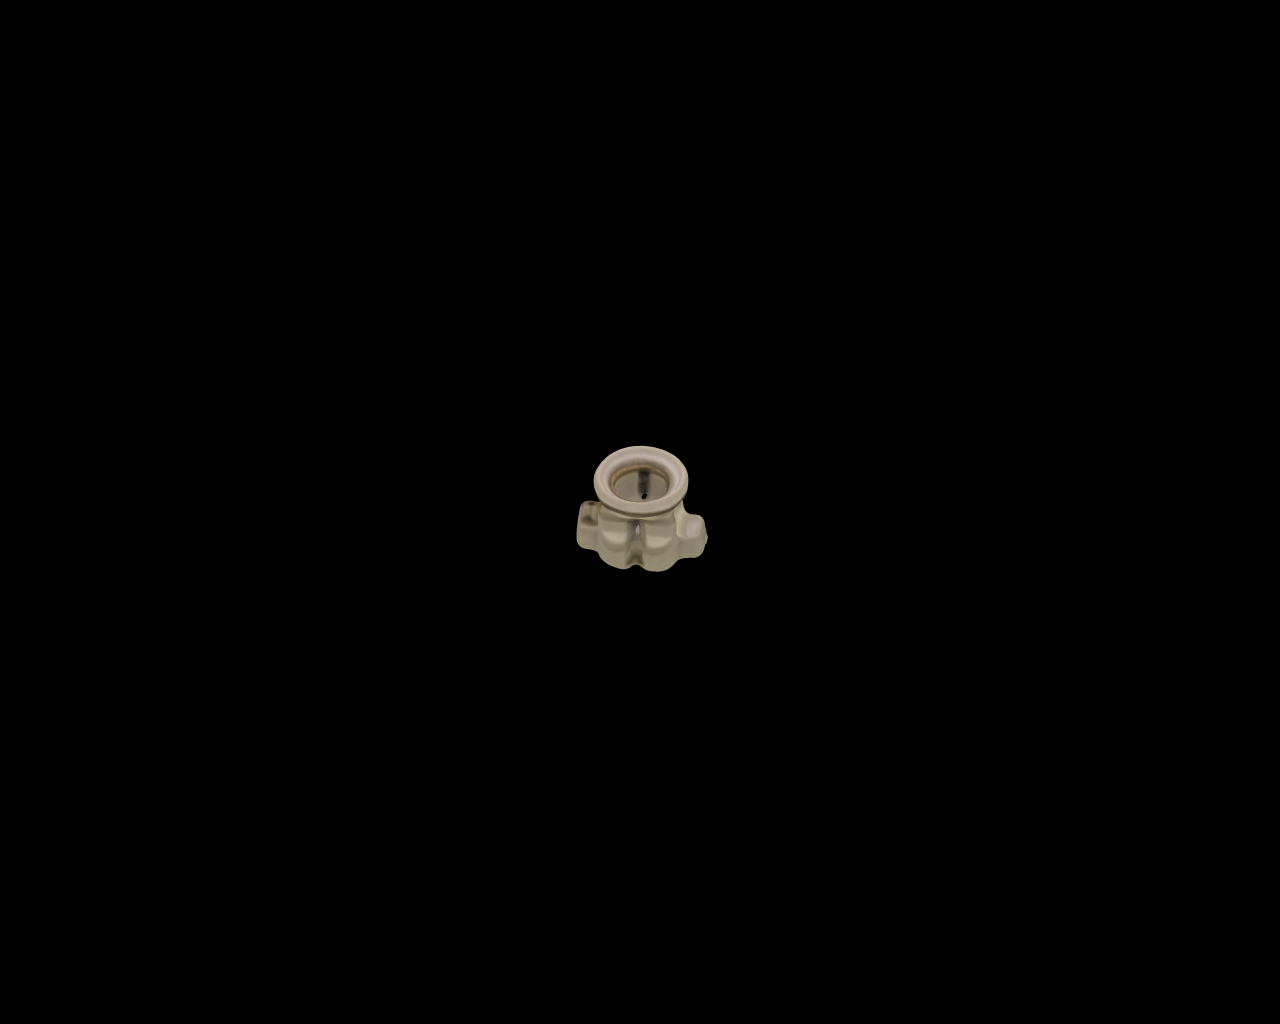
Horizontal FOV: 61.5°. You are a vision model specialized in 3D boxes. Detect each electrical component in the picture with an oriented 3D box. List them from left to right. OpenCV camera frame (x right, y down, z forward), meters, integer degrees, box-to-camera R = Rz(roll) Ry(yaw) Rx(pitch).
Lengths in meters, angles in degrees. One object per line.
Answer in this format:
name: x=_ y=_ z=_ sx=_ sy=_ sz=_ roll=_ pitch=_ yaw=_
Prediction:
electrical component: x=0.001 y=-0.003 z=0.650 sx=0.078 sy=0.056 sz=0.058 roll=6 pitch=43 yaw=7
